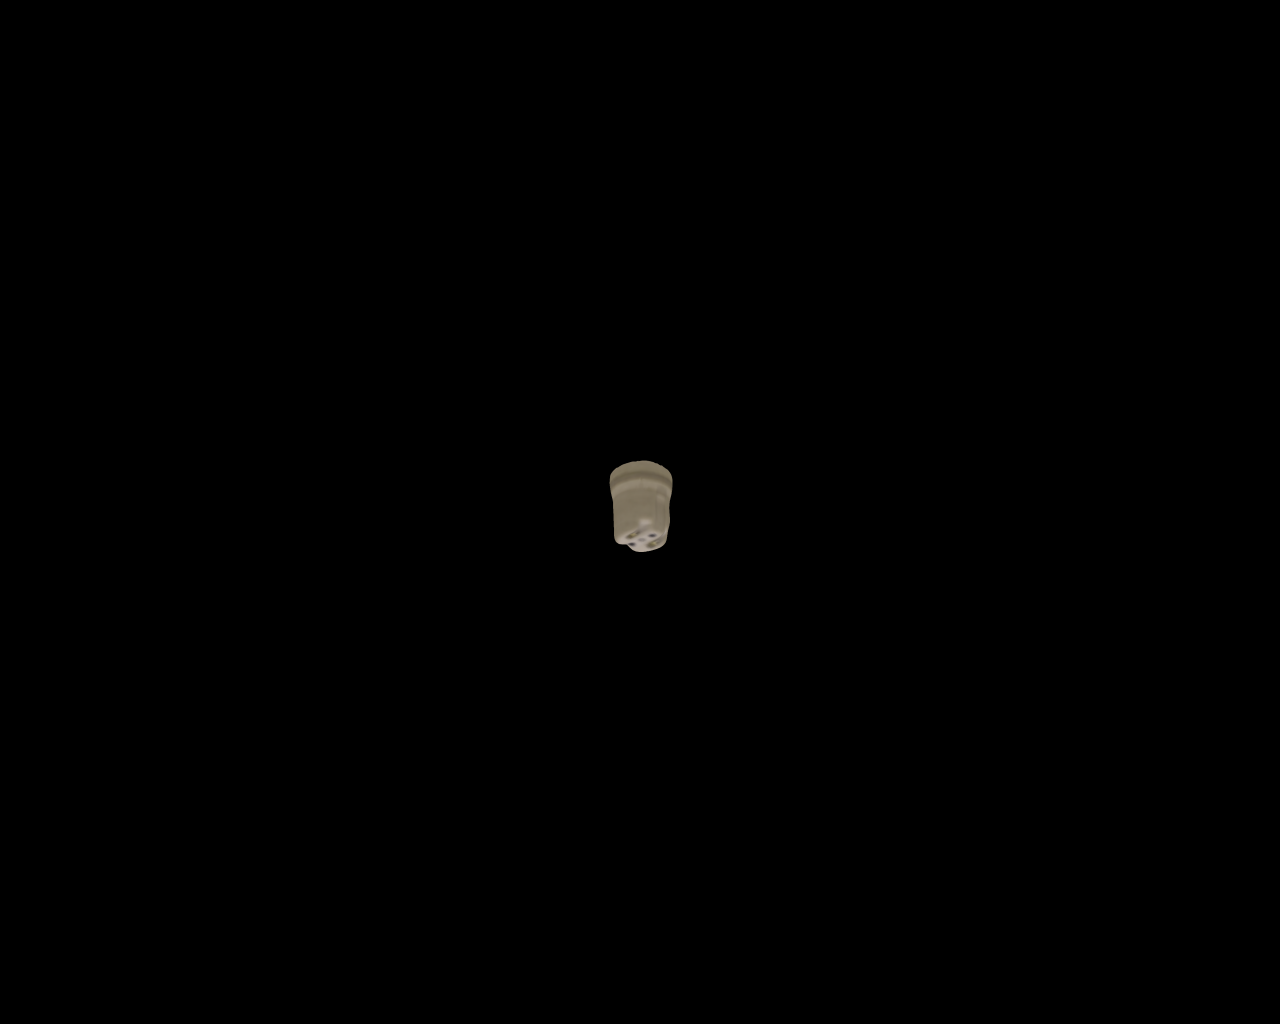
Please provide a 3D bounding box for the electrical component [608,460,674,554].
[{"bbox_3d":[0.001,-0.003,0.650,0.040,0.046,0.040,0,-26,0],"label":"electrical component"}]
